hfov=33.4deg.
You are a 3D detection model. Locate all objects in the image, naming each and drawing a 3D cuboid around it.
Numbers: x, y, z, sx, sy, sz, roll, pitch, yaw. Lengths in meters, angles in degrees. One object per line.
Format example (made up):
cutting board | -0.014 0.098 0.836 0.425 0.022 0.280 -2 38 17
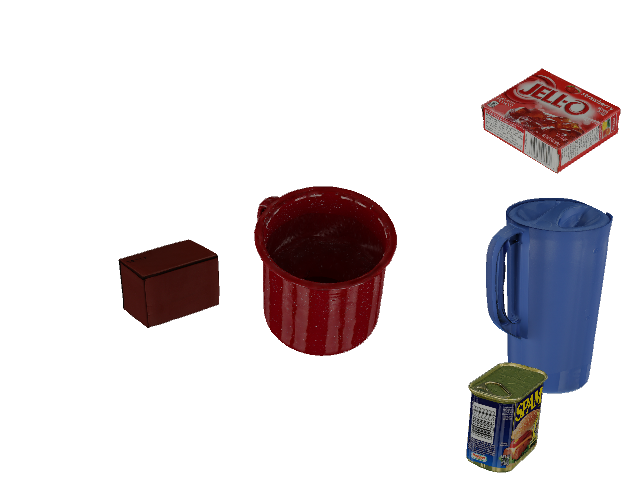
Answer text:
gelatin box | 0.190 -0.102 0.888 0.073 0.030 0.089 -32 47 -22
can of meat | 0.194 0.185 1.121 0.058 0.084 0.101 13 18 31
pitcher | 0.296 0.075 1.395 0.149 0.243 0.144 5 21 15
foam brick | -0.139 0.038 0.984 0.078 0.051 0.053 -17 27 -31
mug | -0.006 0.017 0.728 0.093 0.081 0.117 -31 55 -28
